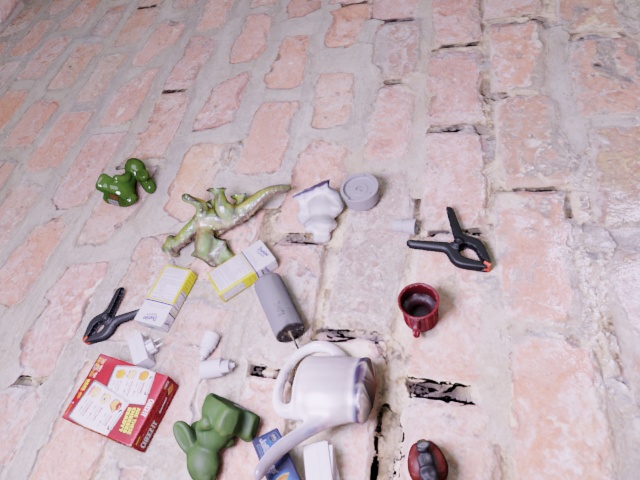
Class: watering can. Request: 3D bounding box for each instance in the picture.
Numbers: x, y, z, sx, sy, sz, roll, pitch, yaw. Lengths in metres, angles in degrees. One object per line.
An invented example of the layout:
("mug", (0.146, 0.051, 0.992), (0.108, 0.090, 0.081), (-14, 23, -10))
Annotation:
("watering can", (0.001, 0.342, 1.068), (0.224, 0.102, 0.356), (-3, 34, 16))

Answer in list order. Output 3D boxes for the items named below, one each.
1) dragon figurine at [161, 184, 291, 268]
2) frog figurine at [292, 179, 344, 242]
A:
("dragon figurine", (-0.279, -0.033, 1.494), (0.409, 0.120, 0.247), (-9, 67, 12))
("frog figurine", (0.004, -0.073, 1.441), (0.138, 0.122, 0.160), (-19, 85, -10))
